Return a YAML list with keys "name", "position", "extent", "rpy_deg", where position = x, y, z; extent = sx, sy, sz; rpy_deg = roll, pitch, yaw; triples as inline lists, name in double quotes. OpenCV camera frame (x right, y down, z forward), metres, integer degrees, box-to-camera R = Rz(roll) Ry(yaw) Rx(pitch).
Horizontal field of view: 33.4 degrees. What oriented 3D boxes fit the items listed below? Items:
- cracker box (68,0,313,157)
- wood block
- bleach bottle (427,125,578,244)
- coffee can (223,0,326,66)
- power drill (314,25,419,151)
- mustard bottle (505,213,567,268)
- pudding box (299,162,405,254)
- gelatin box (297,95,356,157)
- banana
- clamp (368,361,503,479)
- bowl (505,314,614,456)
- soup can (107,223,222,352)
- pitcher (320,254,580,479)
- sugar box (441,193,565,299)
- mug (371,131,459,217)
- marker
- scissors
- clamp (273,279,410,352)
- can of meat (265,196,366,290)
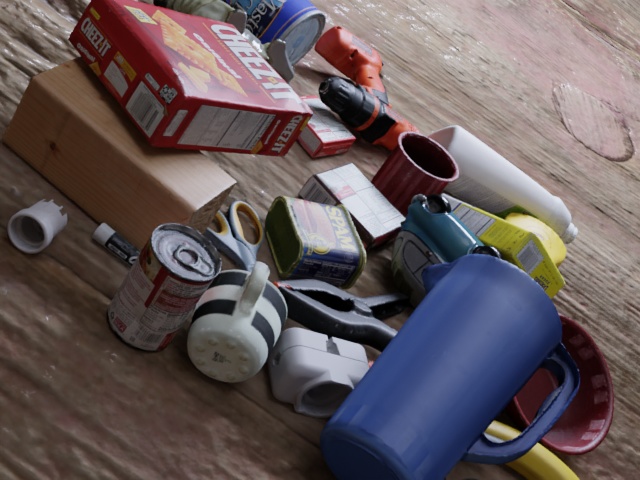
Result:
- name: "cracker box"
  position: [-0.129, -0.169, 1.110]
  extent: [0.164, 0.072, 0.213]
  rpy_deg: [50, 27, 23]
- name: "wood block"
  position: [-0.200, -0.078, 1.066]
  extent: [0.206, 0.091, 0.090]
  rpy_deg: [40, 33, 5]
- name: "bleach bottle"
  position: [0.253, -0.065, 1.483]
  extent: [0.250, 0.103, 0.068]
  rpy_deg: [31, 69, -21]
- name: "coffee can"
  position: [-0.076, -0.317, 1.471]
  extent: [0.140, 0.103, 0.102]
  rpy_deg: [45, 33, 13]
- name: "power drill"
  position: [0.050, -0.213, 1.476]
  extent: [0.184, 0.057, 0.188]
  rpy_deg: [30, 31, -40]
- name: "mustard bottle"
  position: [0.257, 0.035, 1.380]
  extent: [0.096, 0.058, 0.191]
  rpy_deg: [37, 33, 4]
- name: "pudding box"
  position: [0.043, -0.038, 1.291]
  extent: [0.113, 0.039, 0.089]
  rpy_deg: [48, 33, 14]
- name: "gelatin box"
  position: [-0.007, -0.148, 1.391]
  extent: [0.089, 0.030, 0.073]
  rpy_deg: [50, 33, 19]
- name: "banana"
  position: [0.218, 0.239, 1.104]
  extent: [0.198, 0.037, 0.069]
  rpy_deg: [42, 35, 9]
- name: "clamp"
  position: [0.099, 0.194, 1.051]
  extent: [0.171, 0.039, 0.120]
  rpy_deg: [36, 38, 11]
- name: "bowl"
  position: [0.251, 0.163, 1.186]
  extent: [0.161, 0.055, 0.162]
  rpy_deg: [14, 63, -30]
- name: "soup can"
  position: [-0.141, 0.044, 0.956]
  extent: [0.068, 0.102, 0.068]
  rpy_deg: [24, 35, -18]
- name: "pitcher"
  position: [0.119, 0.139, 0.985]
  extent: [0.242, 0.149, 0.145]
  rpy_deg: [-45, 119, -32]
- name: "sugar box"
  position: [0.204, 0.010, 1.276]
  extent: [0.176, 0.048, 0.093]
  rpy_deg: [26, -23, 55]
- name: "mug"
  position: [0.118, -0.087, 1.382]
  extent: [0.093, 0.082, 0.117]
  rpy_deg: [23, 35, -19]
- name: "marker"
  position: [-0.167, 0.027, 1.031]
  extent: [0.121, 0.020, 0.020]
  rpy_deg: [38, 33, 2]
- name: "scissors"
  position: [-0.089, 0.024, 1.110]
  extent: [0.096, 0.016, 0.202]
  rpy_deg: [19, 37, -24]
- name: "clamp"
  position: [0.037, 0.078, 1.120]
  extent: [0.209, 0.036, 0.164]
  rpy_deg: [20, 19, -20]
- name: "can of meat"
  position: [-0.008, 0.001, 1.178]
  extent: [0.083, 0.058, 0.102]
  rpy_deg: [10, 40, -31]
